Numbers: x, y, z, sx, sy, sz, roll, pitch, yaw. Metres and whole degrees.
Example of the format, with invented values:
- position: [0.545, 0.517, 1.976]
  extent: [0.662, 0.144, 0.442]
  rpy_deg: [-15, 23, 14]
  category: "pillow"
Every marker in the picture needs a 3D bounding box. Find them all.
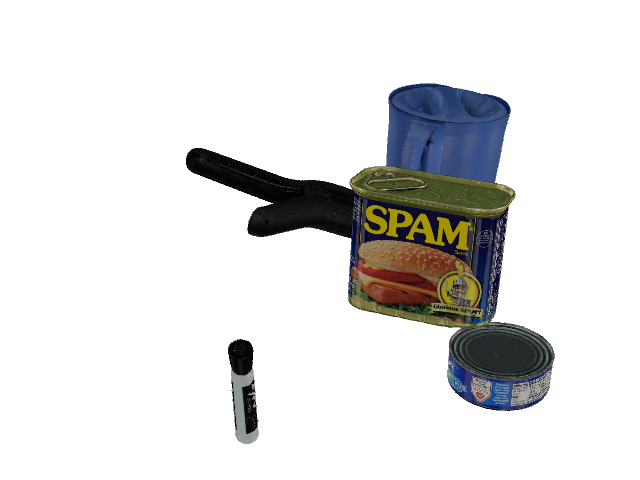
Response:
- position: [-0.059, 0.117, 0.826]
  extent: [0.020, 0.020, 0.121]
  rpy_deg: [0, -43, -1]
  category: "marker"

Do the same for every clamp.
- position: [-0.010, -0.030, 0.993]
  extent: [0.209, 0.036, 0.165]
  rpy_deg: [12, 20, -26]
  category: "clamp"

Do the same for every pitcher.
- position: [0.128, -0.045, 1.205]
  extent: [0.149, 0.243, 0.145]
  rpy_deg: [-6, 27, -19]
  category: "pitcher"

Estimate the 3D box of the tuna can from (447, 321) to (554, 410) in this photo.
- position: [0.148, 0.103, 0.881]
  extent: [0.086, 0.034, 0.086]
  rpy_deg: [1, 27, -1]
  category: "tuna can"

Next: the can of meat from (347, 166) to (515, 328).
- position: [0.068, 0.005, 0.686]
  extent: [0.102, 0.084, 0.057]
  rpy_deg: [11, 22, 20]
  category: "can of meat"
